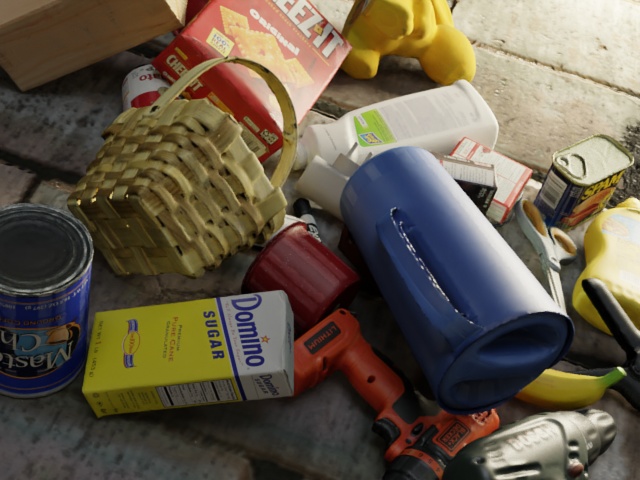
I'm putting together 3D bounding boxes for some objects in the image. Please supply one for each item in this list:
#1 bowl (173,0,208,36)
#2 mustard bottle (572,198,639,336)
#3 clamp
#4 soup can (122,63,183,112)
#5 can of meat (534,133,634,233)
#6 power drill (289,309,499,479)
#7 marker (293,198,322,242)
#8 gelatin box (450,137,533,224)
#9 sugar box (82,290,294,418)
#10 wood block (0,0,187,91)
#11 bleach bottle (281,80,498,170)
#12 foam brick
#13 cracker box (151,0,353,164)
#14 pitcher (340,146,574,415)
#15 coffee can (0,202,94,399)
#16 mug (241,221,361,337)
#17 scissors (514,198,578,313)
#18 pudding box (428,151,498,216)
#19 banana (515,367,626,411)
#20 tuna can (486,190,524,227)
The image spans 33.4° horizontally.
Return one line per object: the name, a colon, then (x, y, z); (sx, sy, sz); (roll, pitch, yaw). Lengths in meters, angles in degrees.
bowl: (-0.108, -0.291, 1.341); (0.162, 0.055, 0.162); (8, 46, -8)
mustard bottle: (0.332, 0.019, 1.157); (0.096, 0.058, 0.191); (25, 45, -1)
clamp: (0.311, 0.113, 1.051); (0.171, 0.039, 0.120); (19, 83, -1)
soup can: (-0.179, -0.136, 1.162); (0.068, 0.069, 0.102); (0, 46, -16)
can of meat: (0.294, -0.063, 1.209); (0.101, 0.084, 0.057); (-24, 57, -33)
power drill: (0.044, 0.159, 0.947); (0.188, 0.057, 0.184); (39, 45, 18)
marker: (-0.007, 0.001, 1.110); (0.020, 0.020, 0.121); (-3, 48, -18)
gelatin box: (0.177, -0.067, 1.170); (0.089, 0.030, 0.073); (28, 48, 12)
sugar box: (-0.112, 0.098, 0.929); (0.176, 0.048, 0.093); (-10, 45, 8)
wood block: (-0.257, -0.253, 1.167); (0.206, 0.090, 0.091); (-18, 43, 16)
bleach bottle: (0.073, -0.120, 1.221); (0.250, 0.068, 0.103); (-11, 48, -21)
foam brick: (0.064, 0.006, 1.102); (0.051, 0.053, 0.078); (-22, 56, -31)
cracker box: (-0.070, -0.211, 1.214); (0.164, 0.072, 0.213); (45, 44, -14)
pitcher: (0.107, 0.024, 0.964); (0.144, 0.149, 0.243); (-14, 50, -20)
coffee can: (-0.247, 0.053, 0.908); (0.102, 0.140, 0.103); (8, 45, -8)
mug: (-0.023, 0.050, 1.017); (0.081, 0.093, 0.117); (40, 70, 16)
scissors: (0.252, 0.030, 1.118); (0.096, 0.016, 0.202); (28, 31, -30)
pudding box: (0.128, -0.039, 1.121); (0.090, 0.114, 0.039); (11, 48, -5)
banana: (0.189, 0.114, 1.025); (0.198, 0.070, 0.037); (24, 7, 22)
tuna can: (0.186, -0.056, 1.208); (0.086, 0.034, 0.086); (8, 46, -8)
